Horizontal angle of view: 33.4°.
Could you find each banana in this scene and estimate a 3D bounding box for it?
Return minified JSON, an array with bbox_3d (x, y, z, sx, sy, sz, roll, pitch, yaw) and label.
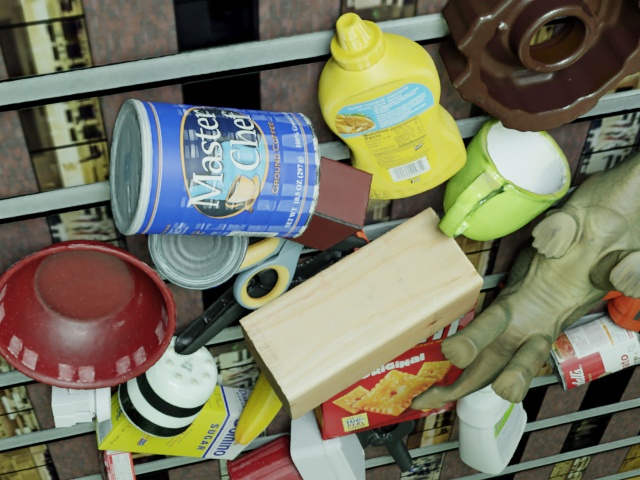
[{"bbox_3d":[-0.050,0.135,1.119,0.069,0.037,0.198,-21,140,-37],"label":"banana"}]

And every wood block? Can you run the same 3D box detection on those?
[{"bbox_3d":[0.038,0.070,0.992,0.206,0.090,0.091,-30,161,-11],"label":"wood block"}]

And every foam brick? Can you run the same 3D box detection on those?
[{"bbox_3d":[0.002,-0.029,0.893,0.051,0.053,0.078,18,160,-19],"label":"foam brick"}]

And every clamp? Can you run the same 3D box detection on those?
[{"bbox_3d":[0.062,0.240,1.321,0.120,0.039,0.171,-6,135,-9],"label":"clamp"},{"bbox_3d":[-0.055,0.033,1.004,0.209,0.036,0.165,-10,134,-14],"label":"clamp"}]

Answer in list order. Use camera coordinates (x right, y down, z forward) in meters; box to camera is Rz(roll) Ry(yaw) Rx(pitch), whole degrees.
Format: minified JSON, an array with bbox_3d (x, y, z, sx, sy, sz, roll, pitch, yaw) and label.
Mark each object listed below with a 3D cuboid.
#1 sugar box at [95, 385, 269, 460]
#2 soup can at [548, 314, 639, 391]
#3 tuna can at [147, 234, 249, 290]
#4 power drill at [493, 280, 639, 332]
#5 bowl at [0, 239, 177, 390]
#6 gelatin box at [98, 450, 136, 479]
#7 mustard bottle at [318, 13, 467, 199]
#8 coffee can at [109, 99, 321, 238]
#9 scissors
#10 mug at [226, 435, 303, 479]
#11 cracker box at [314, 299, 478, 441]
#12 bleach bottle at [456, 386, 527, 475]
[{"bbox_3d":[-0.148,0.198,1.173,0.175,0.048,0.093,15,132,-35],"label":"sugar box"},{"bbox_3d":[0.324,0.130,1.266,0.102,0.068,0.068,-21,143,3],"label":"soup can"},{"bbox_3d":[-0.103,-0.001,0.906,0.086,0.086,0.034,-17,-174,-2],"label":"tuna can"},{"bbox_3d":[0.278,0.074,1.184,0.187,0.057,0.185,-5,144,-18],"label":"power drill"},{"bbox_3d":[-0.208,0.055,0.939,0.162,0.055,0.162,-5,126,-6],"label":"bowl"},{"bbox_3d":[-0.225,0.260,1.182,0.030,0.089,0.073,-4,141,-19],"label":"gelatin box"},{"bbox_3d":[0.051,-0.110,0.854,0.096,0.058,0.191,-18,144,11],"label":"mustard bottle"},{"bbox_3d":[-0.084,-0.053,0.833,0.140,0.103,0.103,1,139,-24],"label":"coffee can"},{"bbox_3d":[-0.006,0.001,0.962,0.201,0.016,0.096,-17,120,-10],"label":"scissors"},{"bbox_3d":[-0.050,0.299,1.291,0.081,0.117,0.093,-28,-179,3],"label":"mug"},{"bbox_3d":[0.073,0.121,1.146,0.164,0.072,0.214,-12,142,-10],"label":"cracker box"},{"bbox_3d":[0.197,0.192,1.236,0.068,0.102,0.251,21,158,20],"label":"bleach bottle"}]
